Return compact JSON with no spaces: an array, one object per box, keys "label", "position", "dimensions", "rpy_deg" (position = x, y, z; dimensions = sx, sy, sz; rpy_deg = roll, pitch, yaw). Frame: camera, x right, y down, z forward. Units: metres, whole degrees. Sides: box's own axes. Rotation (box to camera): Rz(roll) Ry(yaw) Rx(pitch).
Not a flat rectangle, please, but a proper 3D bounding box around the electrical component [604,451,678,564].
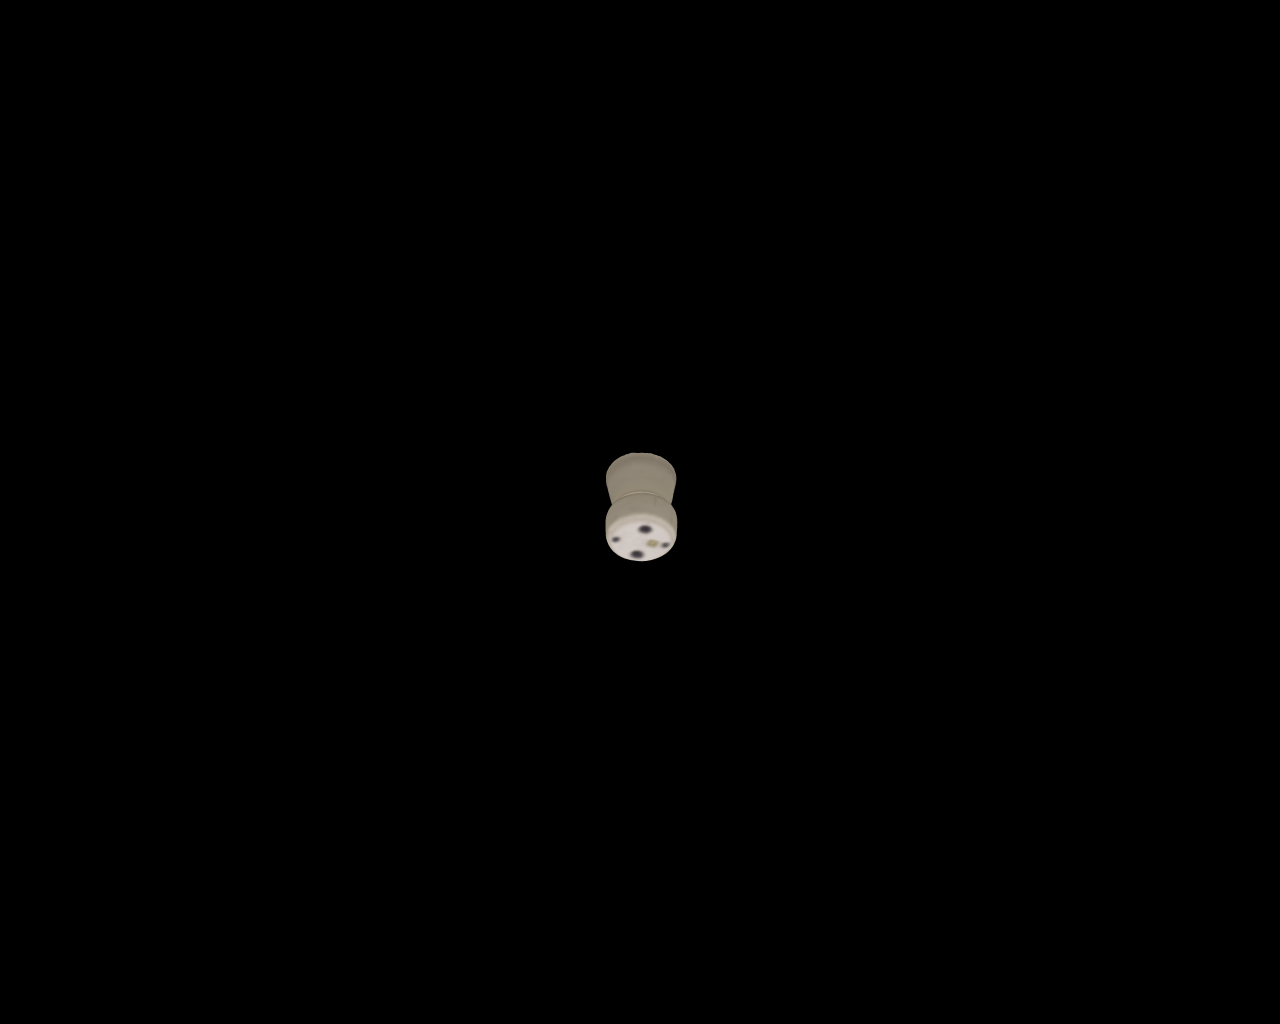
[{"label":"electrical component","position":[0.001,-0.003,0.650],"dimensions":[0.045,0.055,0.044],"rpy_deg":[0,-43,0]}]
